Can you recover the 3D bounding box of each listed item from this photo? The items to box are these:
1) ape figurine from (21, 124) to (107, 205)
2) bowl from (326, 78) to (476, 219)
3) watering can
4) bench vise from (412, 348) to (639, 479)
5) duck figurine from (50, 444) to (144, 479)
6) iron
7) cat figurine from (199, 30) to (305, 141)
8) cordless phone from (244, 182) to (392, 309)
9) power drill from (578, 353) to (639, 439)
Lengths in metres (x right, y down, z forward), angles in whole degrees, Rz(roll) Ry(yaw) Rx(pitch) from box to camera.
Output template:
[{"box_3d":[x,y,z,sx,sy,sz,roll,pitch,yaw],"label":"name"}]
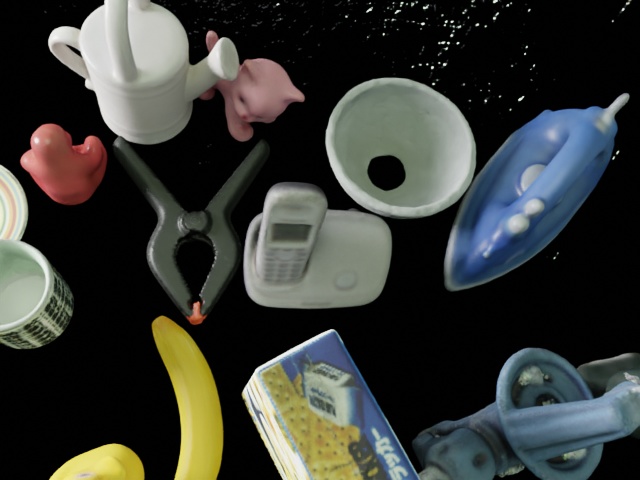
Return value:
[{"box_3d":[-0.254,-0.081,0.562,0.078,0.092,0.076,1,71,-10],"label":"ape figurine"},{"box_3d":[0.083,-0.092,0.640,0.167,0.074,0.167,3,71,-10],"label":"bowl"},{"box_3d":[-0.170,-0.184,0.558,0.173,0.194,0.101,-13,74,-15],"label":"watering can"},{"box_3d":[0.187,0.176,0.492,0.121,0.219,0.208,45,70,6],"label":"bench vise"},{"box_3d":[-0.197,0.220,0.474,0.077,0.086,0.105,42,69,5],"label":"duck figurine"},{"box_3d":[0.237,-0.053,0.621,0.118,0.141,0.259,41,69,5],"label":"iron"},{"box_3d":[-0.079,-0.169,0.612,0.067,0.117,0.128,-41,83,-20],"label":"cat figurine"},{"box_3d":[0.005,0.002,0.534,0.148,0.185,0.094,-2,72,-11],"label":"cordless phone"},{"box_3d":[0.354,0.136,0.544,0.230,0.208,0.075,-10,73,-14],"label":"power drill"}]
